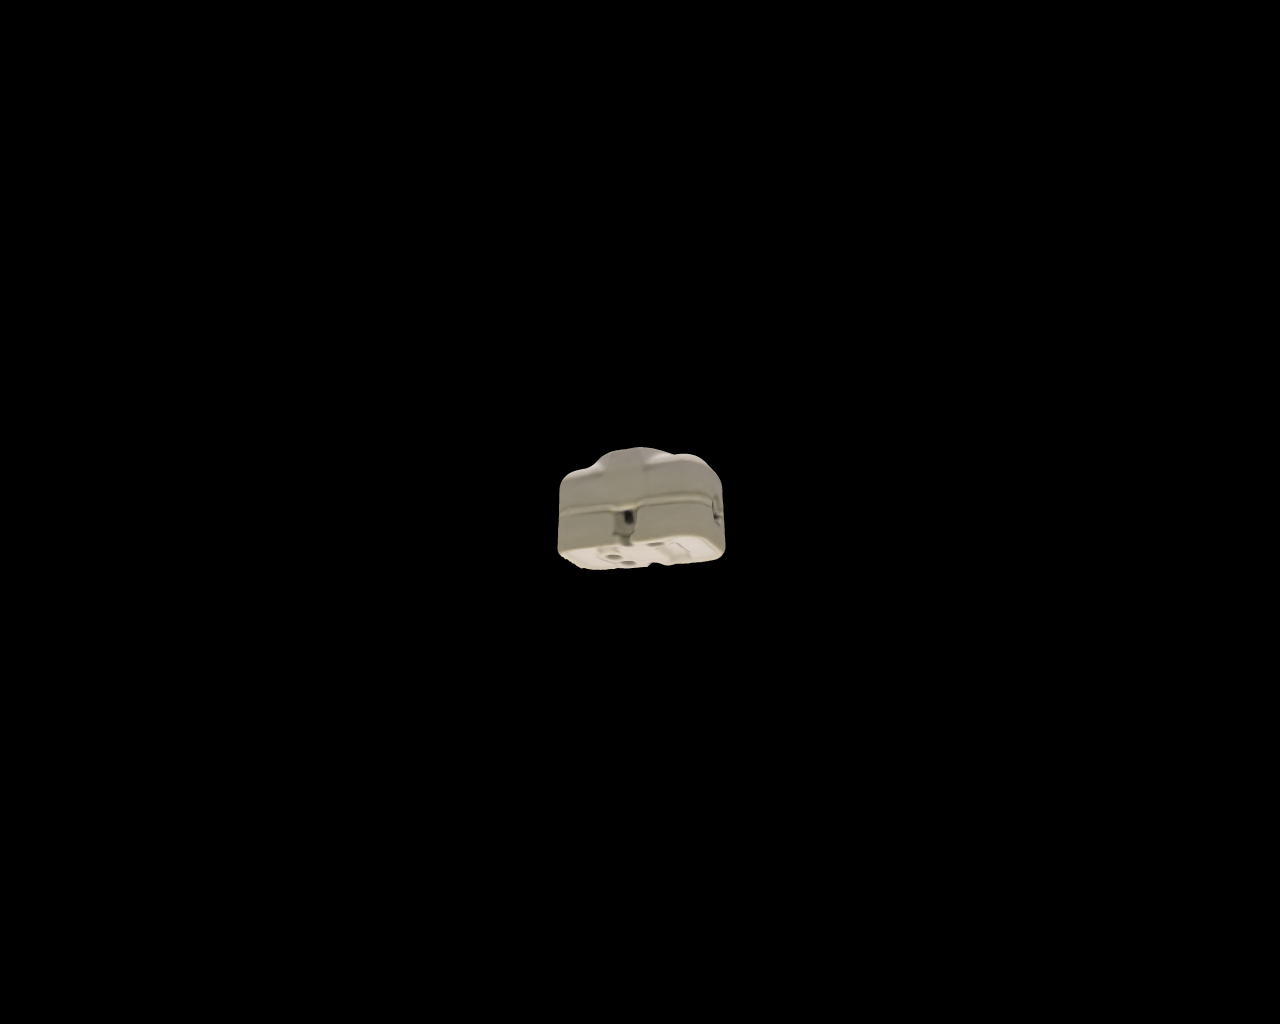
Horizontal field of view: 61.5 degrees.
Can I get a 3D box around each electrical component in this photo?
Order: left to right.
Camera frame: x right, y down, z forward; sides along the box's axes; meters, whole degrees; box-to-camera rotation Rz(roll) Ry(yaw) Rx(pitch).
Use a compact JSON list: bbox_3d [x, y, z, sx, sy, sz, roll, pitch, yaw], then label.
[{"bbox_3d":[0.001,-0.003,0.650,0.095,0.059,0.053,-7,-19,20],"label":"electrical component"}]
